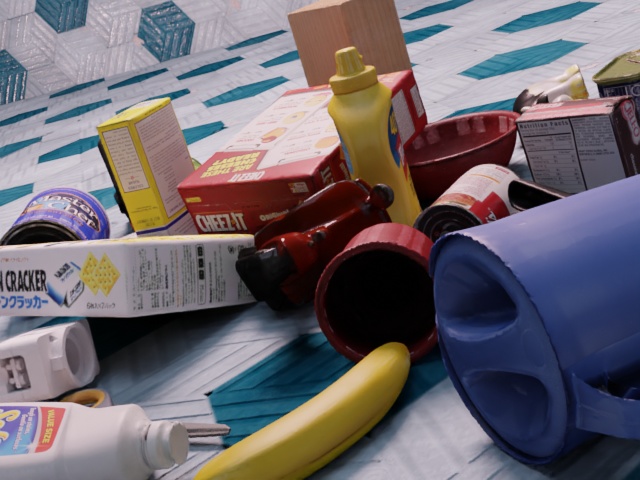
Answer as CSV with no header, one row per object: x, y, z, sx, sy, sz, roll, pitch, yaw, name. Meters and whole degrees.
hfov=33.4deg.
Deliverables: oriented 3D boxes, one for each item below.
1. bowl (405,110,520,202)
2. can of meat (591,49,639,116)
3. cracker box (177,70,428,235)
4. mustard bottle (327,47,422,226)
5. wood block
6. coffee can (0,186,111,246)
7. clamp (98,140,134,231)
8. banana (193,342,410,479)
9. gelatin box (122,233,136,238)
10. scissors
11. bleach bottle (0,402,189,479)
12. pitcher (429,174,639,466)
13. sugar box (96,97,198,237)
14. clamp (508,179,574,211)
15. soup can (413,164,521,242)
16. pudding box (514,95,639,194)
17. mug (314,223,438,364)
0.135,-0.082,1.100,0.162,0.055,0.162,-16,17,5,bowl
0.312,-0.134,1.039,0.058,0.084,0.101,-4,22,37,can of meat
-0.011,-0.083,1.054,0.164,0.072,0.213,-3,31,36,cracker box
0.048,-0.073,0.928,0.058,0.191,0.096,-14,17,10,mustard bottle
0.049,-0.178,1.227,0.091,0.206,0.090,1,25,46,wood block
-0.289,0.007,1.165,0.103,0.103,0.140,-17,17,2,coffee can
-0.231,-0.045,1.318,0.039,0.120,0.171,-26,39,-5,clamp
-0.006,0.114,0.663,0.197,0.037,0.070,-27,22,-28,banana
-0.183,0.006,1.185,0.073,0.030,0.089,-22,14,-15,gelatin box
-0.141,0.130,0.785,0.202,0.016,0.096,-11,18,20,scissors
-0.205,0.146,0.723,0.251,0.068,0.102,-10,21,18,bleach bottle
0.197,0.026,0.602,0.242,0.149,0.145,-20,-19,-19,pitcher
-0.160,-0.049,1.083,0.048,0.176,0.093,-7,19,24,sugar box
0.200,-0.002,0.752,0.210,0.036,0.164,10,24,32,clamp
0.127,-0.016,0.885,0.069,0.068,0.102,-6,19,33,soup can
0.213,-0.055,0.842,0.090,0.113,0.039,2,29,48,pudding box
0.060,0.036,0.768,0.117,0.093,0.081,2,16,9,mug
